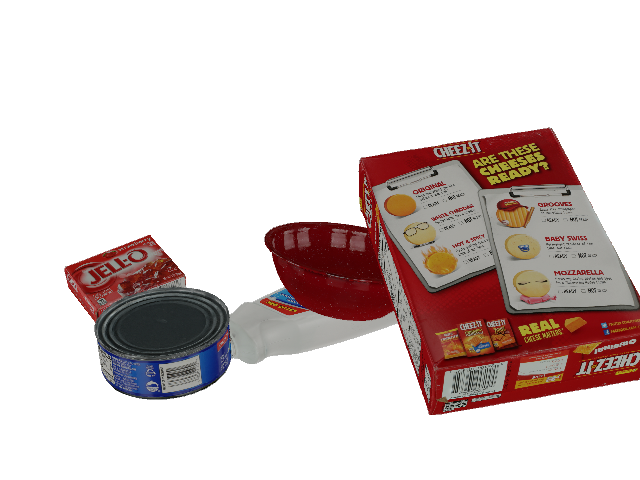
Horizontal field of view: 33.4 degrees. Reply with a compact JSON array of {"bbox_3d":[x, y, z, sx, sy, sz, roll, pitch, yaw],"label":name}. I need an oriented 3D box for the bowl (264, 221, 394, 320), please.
[{"bbox_3d":[0.024,0.032,0.998,0.162,0.055,0.162,8,18,-3],"label":"bowl"}]

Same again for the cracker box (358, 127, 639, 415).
[{"bbox_3d":[0.132,0.019,0.813,0.164,0.214,0.072,-9,-42,-8],"label":"cracker box"}]

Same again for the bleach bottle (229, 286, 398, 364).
[{"bbox_3d":[-0.007,0.085,1.202,0.250,0.068,0.103,-20,35,-27],"label":"bleach bottle"}]

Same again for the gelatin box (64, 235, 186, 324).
[{"bbox_3d":[-0.177,0.037,0.970,0.089,0.030,0.073,-22,42,-26],"label":"gelatin box"}]

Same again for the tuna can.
[{"bbox_3d":[-0.100,0.065,0.685,0.086,0.034,0.086,-2,27,1],"label":"tuna can"}]
